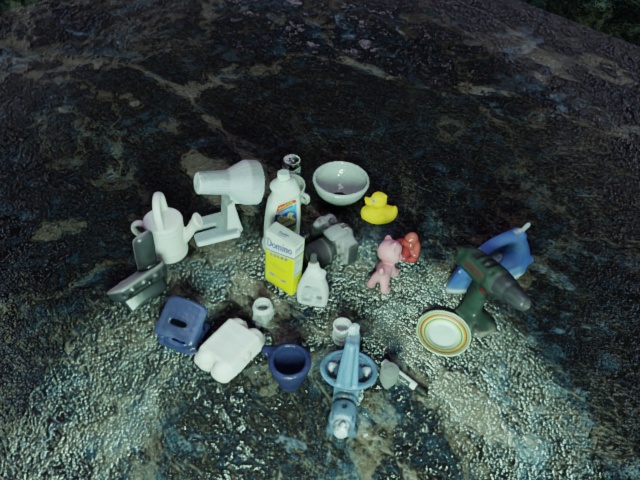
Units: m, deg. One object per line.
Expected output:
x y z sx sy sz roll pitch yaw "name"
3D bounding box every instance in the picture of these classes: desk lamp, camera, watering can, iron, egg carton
-0.249 -0.106 1.522 0.203 0.214 0.117 -17 49 -18 "desk lamp"
0.014 0.005 1.508 0.137 0.101 0.142 -26 52 -26 "camera"
-0.391 -0.041 1.463 0.173 0.194 0.100 -17 49 -19 "watering can"
0.436 0.044 1.468 0.259 0.141 0.118 -22 51 -23 "iron"
-0.199 0.246 1.281 0.107 0.069 0.150 27 50 22 "egg carton"

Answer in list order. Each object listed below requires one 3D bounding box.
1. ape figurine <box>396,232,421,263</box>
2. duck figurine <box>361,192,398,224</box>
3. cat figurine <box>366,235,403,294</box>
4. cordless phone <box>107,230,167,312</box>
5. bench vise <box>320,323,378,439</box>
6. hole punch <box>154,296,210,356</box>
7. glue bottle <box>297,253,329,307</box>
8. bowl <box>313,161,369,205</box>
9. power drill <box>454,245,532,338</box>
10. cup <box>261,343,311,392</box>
0.237 0.015 1.519 0.076 0.092 0.077 -18 49 -19 "ape figurine"
0.171 -0.098 1.630 0.104 0.086 0.077 6 46 2 "duck figurine"
0.170 0.053 1.459 0.067 0.118 0.128 18 47 14 "cat figurine"
-0.443 0.065 1.363 0.094 0.185 0.148 31 52 24 "cordless phone"
0.067 0.284 1.155 0.121 0.220 0.207 -6 46 -8 "bench vise"
-0.314 0.195 1.309 0.108 0.091 0.101 17 47 13 "hole punch"
-0.015 0.092 1.371 0.078 0.173 0.037 10 46 6 "glue bottle"
0.060 -0.154 1.686 0.167 0.075 0.167 2 46 -2 "bowl"
0.388 0.130 1.334 0.076 0.208 0.229 -18 49 -19 "power drill"
-0.077 0.279 1.239 0.117 0.095 0.092 24 49 19 "cup"
